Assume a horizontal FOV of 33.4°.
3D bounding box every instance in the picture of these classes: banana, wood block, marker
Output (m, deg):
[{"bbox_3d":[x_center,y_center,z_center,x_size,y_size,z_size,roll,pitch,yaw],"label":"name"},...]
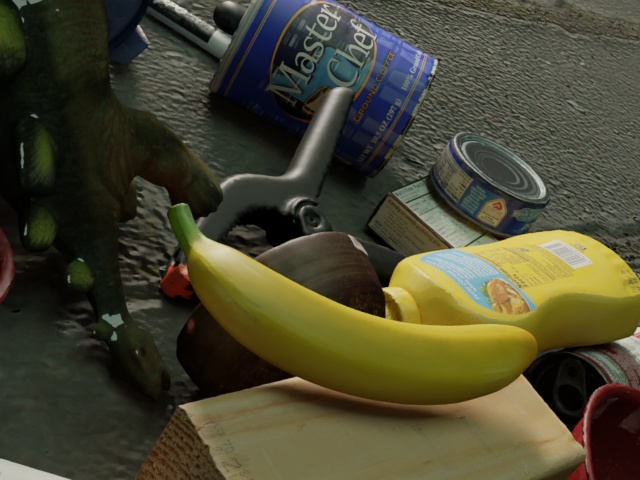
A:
[{"bbox_3d":[0.021,0.040,0.483,0.197,0.037,0.069,22,52,-20],"label":"banana"},{"bbox_3d":[0.019,0.119,0.507,0.205,0.091,0.090,-7,49,-44],"label":"wood block"},{"bbox_3d":[-0.123,-0.182,0.841,0.121,0.020,0.020,33,33,0],"label":"marker"}]

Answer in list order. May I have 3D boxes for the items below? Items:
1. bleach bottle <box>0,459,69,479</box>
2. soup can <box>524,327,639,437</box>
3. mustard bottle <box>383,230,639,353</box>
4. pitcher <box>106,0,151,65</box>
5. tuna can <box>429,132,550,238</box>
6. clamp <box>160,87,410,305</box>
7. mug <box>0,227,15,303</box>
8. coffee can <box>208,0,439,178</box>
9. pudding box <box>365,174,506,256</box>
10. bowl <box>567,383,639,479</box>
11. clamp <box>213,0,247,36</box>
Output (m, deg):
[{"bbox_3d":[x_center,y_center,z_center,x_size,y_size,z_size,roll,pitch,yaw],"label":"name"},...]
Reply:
[{"bbox_3d":[-0.180,0.111,0.382,0.250,0.068,0.102,21,36,-13],"label":"bleach bottle"},{"bbox_3d":[0.186,0.097,0.693,0.102,0.069,0.068,-9,51,-46],"label":"soup can"},{"bbox_3d":[0.099,0.039,0.647,0.191,0.058,0.096,-8,32,-32],"label":"mustard bottle"},{"bbox_3d":[-0.210,-0.231,0.752,0.144,0.149,0.243,-10,47,-26],"label":"pitcher"},{"bbox_3d":[0.125,-0.041,0.780,0.086,0.034,0.086,24,29,-15],"label":"tuna can"},{"bbox_3d":[-0.004,0.001,0.669,0.209,0.036,0.164,-32,84,-41],"label":"clamp"},{"bbox_3d":[-0.197,0.021,0.462,0.117,0.082,0.093,43,35,15],"label":"mug"},{"bbox_3d":[0.002,-0.124,0.794,0.140,0.103,0.102,28,34,-7],"label":"coffee can"},{"bbox_3d":[0.100,0.003,0.771,0.113,0.039,0.089,41,33,17],"label":"pudding box"},{"bbox_3d":[0.176,0.163,0.590,0.162,0.055,0.162,32,39,-30],"label":"bowl"},{"bbox_3d":[-0.008,-0.152,0.879,0.171,0.039,0.120,40,35,11],"label":"clamp"}]
